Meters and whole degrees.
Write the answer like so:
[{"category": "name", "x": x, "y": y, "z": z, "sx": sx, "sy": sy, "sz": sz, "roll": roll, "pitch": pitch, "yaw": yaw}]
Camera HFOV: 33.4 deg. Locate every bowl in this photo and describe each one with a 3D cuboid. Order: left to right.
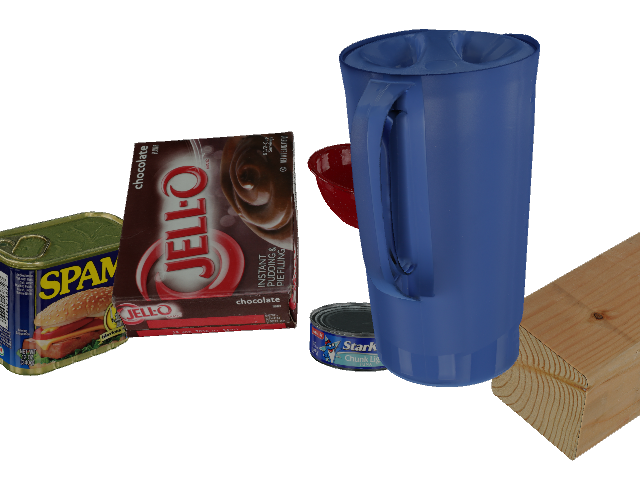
[{"category": "bowl", "x": 0.065, "y": -0.049, "z": 1.104, "sx": 0.162, "sy": 0.055, "sz": 0.162, "roll": 5, "pitch": 23, "yaw": -2}]

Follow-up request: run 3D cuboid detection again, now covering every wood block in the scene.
[{"category": "wood block", "x": 0.240, "y": 0.065, "z": 0.819, "sx": 0.205, "sy": 0.090, "sz": 0.091, "roll": -25, "pitch": 44, "yaw": -25}]

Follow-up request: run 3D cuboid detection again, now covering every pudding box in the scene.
[{"category": "pudding box", "x": -0.057, "y": -0.005, "z": 0.563, "sx": 0.090, "sy": 0.113, "sz": 0.039, "roll": -3, "pitch": -42, "yaw": 3}]

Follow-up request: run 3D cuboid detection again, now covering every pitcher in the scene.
[{"category": "pitcher", "x": 0.081, "y": -0.019, "z": 0.747, "sx": 0.149, "sy": 0.243, "sz": 0.145, "roll": -10, "pitch": 23, "yaw": -12}]

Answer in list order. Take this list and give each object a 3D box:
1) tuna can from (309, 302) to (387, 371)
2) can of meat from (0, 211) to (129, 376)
[{"category": "tuna can", "x": 0.033, "y": 0.080, "z": 0.895, "sx": 0.086, "sy": 0.034, "sz": 0.086, "roll": 2, "pitch": 14, "yaw": -1}, {"category": "can of meat", "x": -0.174, "y": 0.035, "z": 0.722, "sx": 0.058, "sy": 0.084, "sz": 0.101, "roll": 24, "pitch": 28, "yaw": 37}]
